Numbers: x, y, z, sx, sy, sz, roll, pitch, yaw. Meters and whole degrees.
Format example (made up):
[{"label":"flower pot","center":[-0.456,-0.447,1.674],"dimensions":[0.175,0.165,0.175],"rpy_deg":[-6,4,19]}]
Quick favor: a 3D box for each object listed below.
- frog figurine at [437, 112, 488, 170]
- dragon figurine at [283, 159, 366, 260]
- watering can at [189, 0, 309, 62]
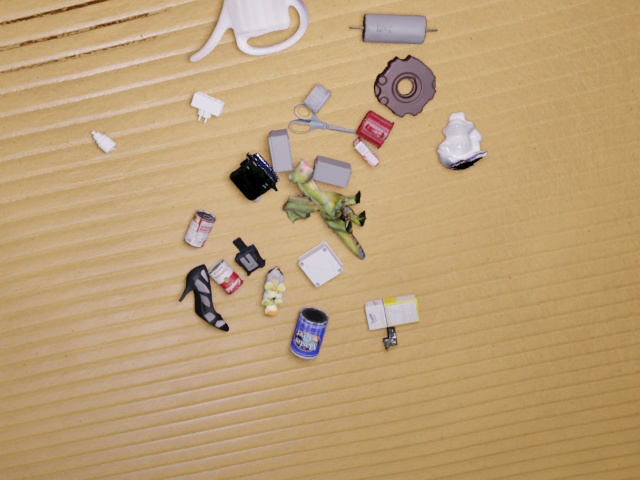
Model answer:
[{"label":"frog figurine","center":[0.411,-0.293,1.537],"dimensions":[0.136,0.161,0.122],"rpy_deg":[-24,-16,16]},{"label":"dragon figurine","center":[0.005,-0.080,1.586],"dimensions":[0.243,0.125,0.400],"rpy_deg":[11,-39,23]},{"label":"watering can","center":[-0.207,-0.608,1.390],"dimensions":[0.347,0.221,0.105],"rpy_deg":[-11,19,2]}]
